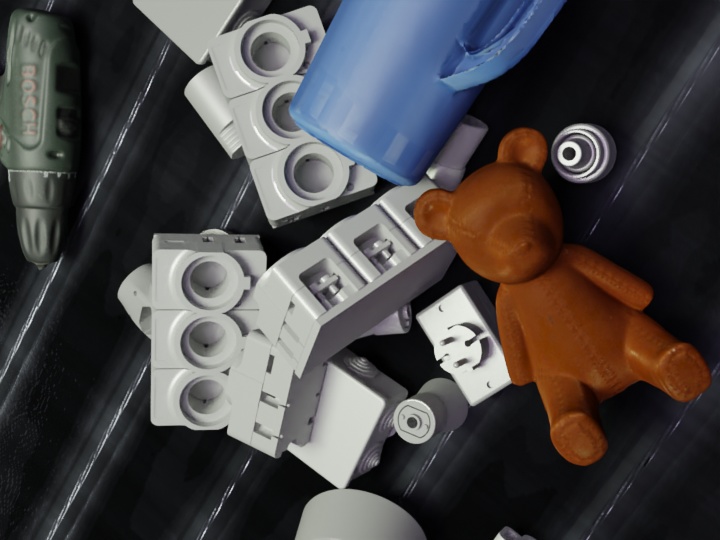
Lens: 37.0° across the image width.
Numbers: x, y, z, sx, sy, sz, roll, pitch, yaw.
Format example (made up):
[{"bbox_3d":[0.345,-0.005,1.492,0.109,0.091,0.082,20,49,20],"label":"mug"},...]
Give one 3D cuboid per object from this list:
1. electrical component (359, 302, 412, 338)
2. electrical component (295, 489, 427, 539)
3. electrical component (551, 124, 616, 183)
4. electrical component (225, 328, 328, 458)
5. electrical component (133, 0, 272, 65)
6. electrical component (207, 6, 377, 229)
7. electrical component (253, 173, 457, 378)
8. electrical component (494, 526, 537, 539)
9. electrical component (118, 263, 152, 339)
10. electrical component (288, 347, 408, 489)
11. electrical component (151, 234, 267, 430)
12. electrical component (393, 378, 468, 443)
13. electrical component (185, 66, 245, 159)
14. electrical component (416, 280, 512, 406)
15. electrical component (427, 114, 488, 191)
[{"bbox_3d":[0.009,0.036,0.867,0.065,0.044,0.044,-6,93,21],"label":"electrical component"},{"bbox_3d":[-0.005,0.234,0.858,0.108,0.060,0.108,10,128,13],"label":"electrical component"},{"bbox_3d":[0.158,-0.083,0.770,0.043,0.062,0.043,3,97,25],"label":"electrical component"},{"bbox_3d":[-0.067,0.092,0.847,0.056,0.050,0.089,21,106,27],"label":"electrical component"},{"bbox_3d":[-0.127,-0.230,0.897,0.100,0.048,0.099,44,112,15],"label":"electrical component"},{"bbox_3d":[-0.053,-0.120,0.847,0.089,0.061,0.150,-19,87,-3],"label":"electrical component"},{"bbox_3d":[0.000,0.000,0.795,0.061,0.150,0.089,48,151,15],"label":"electrical component"},{"bbox_3d":[0.125,0.245,0.825,0.078,0.058,0.057,37,107,17],"label":"electrical component"},{"bbox_3d":[-0.167,0.023,0.938,0.077,0.043,0.079,41,138,16],"label":"electrical component"},{"bbox_3d":[-0.019,0.115,0.881,0.100,0.048,0.099,33,111,23],"label":"electrical component"},{"bbox_3d":[-0.127,0.050,0.888,0.089,0.061,0.150,0,106,-11],"label":"electrical component"},{"bbox_3d":[0.053,0.112,0.840,0.044,0.065,0.044,3,97,25],"label":"electrical component"},{"bbox_3d":[-0.107,-0.128,0.902,0.043,0.043,0.081,-41,78,23],"label":"electrical component"},{"bbox_3d":[0.080,0.058,0.815,0.047,0.076,0.083,-36,80,24],"label":"electrical component"},{"bbox_3d":[0.067,-0.087,0.826,0.044,0.044,0.065,28,112,20],"label":"electrical component"}]
